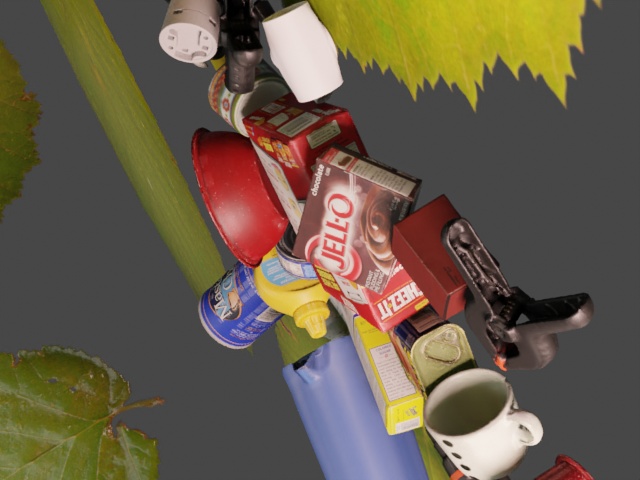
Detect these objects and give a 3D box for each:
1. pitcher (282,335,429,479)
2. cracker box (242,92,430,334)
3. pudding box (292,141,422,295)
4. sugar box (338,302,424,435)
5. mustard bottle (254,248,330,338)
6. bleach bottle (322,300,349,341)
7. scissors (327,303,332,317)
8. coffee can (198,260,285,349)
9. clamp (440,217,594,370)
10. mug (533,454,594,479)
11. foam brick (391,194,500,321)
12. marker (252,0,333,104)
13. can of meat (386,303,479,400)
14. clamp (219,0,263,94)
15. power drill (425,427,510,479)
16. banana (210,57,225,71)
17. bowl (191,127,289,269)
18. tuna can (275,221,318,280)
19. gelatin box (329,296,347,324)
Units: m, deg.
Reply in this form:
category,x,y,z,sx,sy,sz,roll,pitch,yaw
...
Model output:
category,x,y,z,sx,sy,sz,roll,pitch,yaw
pitcher,0.060,0.243,1.284,0.145,0.149,0.243,112,141,-64
cracker box,0.016,-0.032,1.051,0.213,0.072,0.164,64,168,-21
pudding box,0.031,-0.018,0.925,0.090,0.039,0.114,23,128,10
sugar box,0.066,0.119,1.185,0.093,0.048,0.176,83,170,-60
mustard bottle,-0.033,0.027,1.240,0.058,0.096,0.192,98,153,-59
bleach bottle,-0.031,0.034,1.416,0.251,0.068,0.102,56,169,6
scissors,-0.046,0.007,1.304,0.016,0.096,0.202,-51,37,32
coffee can,-0.094,0.078,1.516,0.141,0.102,0.103,-42,75,38
clamp,0.136,0.048,0.797,0.120,0.039,0.171,43,161,17
mug,0.208,0.252,0.917,0.117,0.081,0.093,43,159,54
foam brick,0.100,0.014,0.866,0.078,0.053,0.051,55,167,23
marker,-0.028,-0.180,1.005,0.121,0.020,0.020,56,167,17
can of meat,0.110,0.114,1.041,0.102,0.057,0.084,66,172,-24
clamp,-0.074,-0.205,0.977,0.210,0.036,0.164,116,150,-77
power drill,0.171,0.286,1.199,0.184,0.057,0.187,58,169,24
banana,-0.078,-0.163,1.216,0.198,0.037,0.069,60,-174,8
bowl,-0.075,-0.054,1.133,0.162,0.055,0.162,-21,-90,-77
tuna can,-0.008,0.001,1.189,0.086,0.086,0.034,50,164,39
gelatin box,0.033,0.068,1.315,0.089,0.030,0.073,56,169,16
